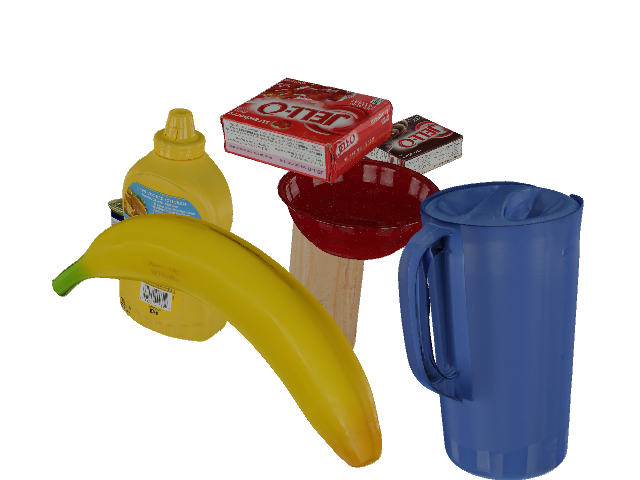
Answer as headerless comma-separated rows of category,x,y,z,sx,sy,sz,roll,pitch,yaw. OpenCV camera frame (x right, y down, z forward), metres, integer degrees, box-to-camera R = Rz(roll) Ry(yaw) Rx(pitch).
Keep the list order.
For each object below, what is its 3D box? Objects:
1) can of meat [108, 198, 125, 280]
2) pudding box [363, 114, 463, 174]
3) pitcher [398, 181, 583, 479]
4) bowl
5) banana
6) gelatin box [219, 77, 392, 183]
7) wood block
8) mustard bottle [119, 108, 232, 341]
can of meat,-0.182,-0.004,1.177,0.101,0.084,0.058,-13,24,-39
pudding box,0.122,-0.126,1.440,0.113,0.039,0.090,-26,39,-31
pitcher,0.148,0.079,0.909,0.149,0.243,0.145,-1,18,9
bowl,0.037,-0.026,1.055,0.162,0.055,0.162,3,27,-2
banana,-0.043,0.034,0.521,0.198,0.070,0.037,27,15,25
gelatin box,-0.008,-0.075,0.699,0.089,0.030,0.073,18,38,31
wood block,0.007,0.055,1.396,0.090,0.206,0.090,8,23,6
mustard bottle,-0.119,-0.016,0.878,0.096,0.192,0.058,20,30,25
